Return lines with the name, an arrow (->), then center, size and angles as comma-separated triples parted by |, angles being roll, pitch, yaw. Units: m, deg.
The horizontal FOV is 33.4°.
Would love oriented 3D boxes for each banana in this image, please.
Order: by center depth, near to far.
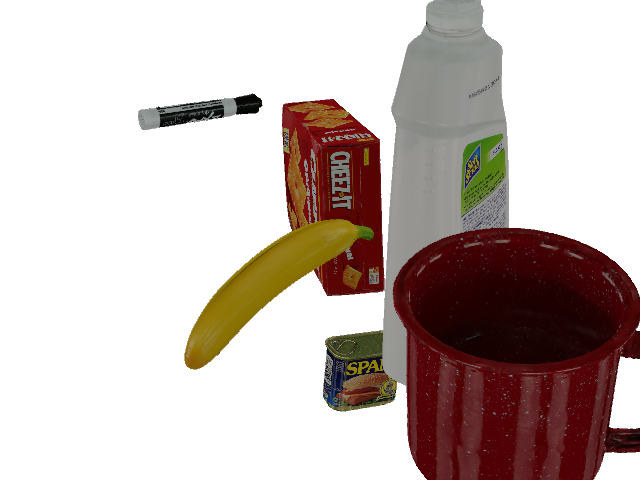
banana -> -0.041, 0.038, 0.892 | 0.198, 0.037, 0.069 | -35, -43, -2

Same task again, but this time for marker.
marker -> -0.111, -0.122, 1.003 | 0.120, 0.020, 0.020 | -12, 5, -25

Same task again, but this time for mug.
mug -> 0.087, 0.055, 0.424 | 0.117, 0.081, 0.093 | 7, 34, 14

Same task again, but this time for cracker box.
cracker box -> 0.010, -0.053, 1.169 | 0.072, 0.164, 0.214 | -7, 20, -9

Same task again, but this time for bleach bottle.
bleach bottle -> 0.080, -0.031, 0.645 | 0.068, 0.251, 0.102 | 17, 36, 27

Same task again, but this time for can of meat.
can of meat -> 0.054, 0.172, 1.405 | 0.102, 0.084, 0.057 | -5, 25, -22
